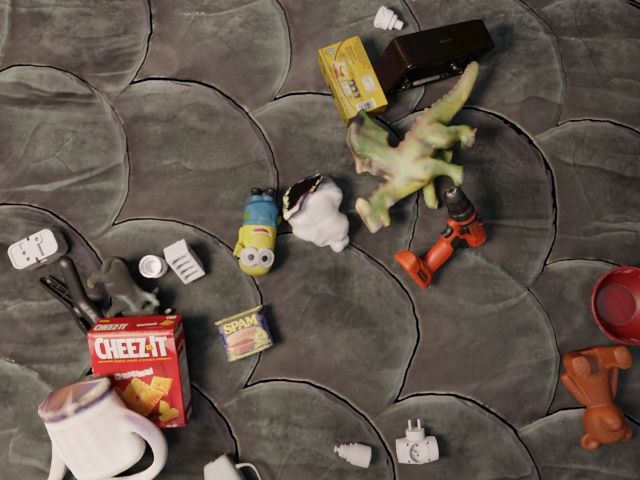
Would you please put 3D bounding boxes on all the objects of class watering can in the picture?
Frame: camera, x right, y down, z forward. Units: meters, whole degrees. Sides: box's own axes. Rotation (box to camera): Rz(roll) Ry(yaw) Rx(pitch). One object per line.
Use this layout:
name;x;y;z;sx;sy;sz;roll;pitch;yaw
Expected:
watering can;-0.438;0.372;0.944;0.345;0.105;0.223;-20;101;20

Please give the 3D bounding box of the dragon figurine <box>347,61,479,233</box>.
dragon figurine;0.178;-0.205;1.067;0.242;0.121;0.413;15;83;-7

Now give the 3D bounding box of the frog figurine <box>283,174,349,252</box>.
frog figurine;0.003;-0.055;1.083;0.157;0.123;0.139;41;73;-32
